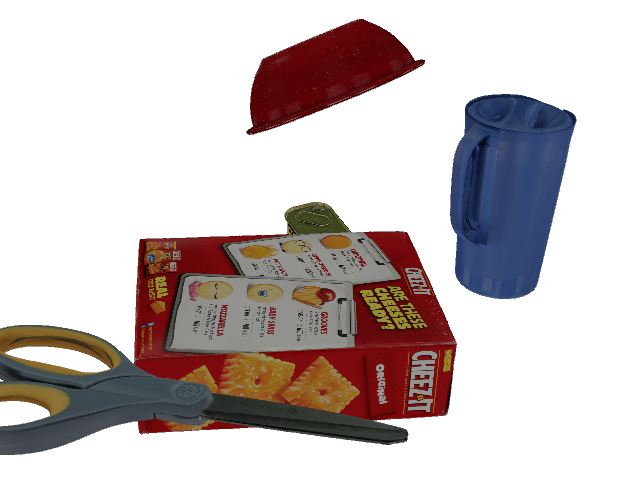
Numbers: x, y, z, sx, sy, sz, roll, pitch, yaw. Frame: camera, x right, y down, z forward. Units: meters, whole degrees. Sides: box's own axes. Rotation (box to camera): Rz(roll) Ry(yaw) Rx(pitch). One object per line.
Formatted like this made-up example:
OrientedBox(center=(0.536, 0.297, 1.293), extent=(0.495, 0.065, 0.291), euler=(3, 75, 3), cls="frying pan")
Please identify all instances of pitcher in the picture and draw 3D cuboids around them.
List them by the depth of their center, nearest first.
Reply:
OrientedBox(center=(0.227, -0.050, 1.332), extent=(0.149, 0.243, 0.145), euler=(3, 27, -1), cls="pitcher")

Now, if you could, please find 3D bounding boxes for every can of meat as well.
OrientedBox(center=(-0.001, 0.019, 1.213), extent=(0.057, 0.084, 0.102), euler=(-15, 39, -20), cls="can of meat")

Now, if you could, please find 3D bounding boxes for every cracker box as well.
OrientedBox(center=(-0.026, 0.062, 0.777), extent=(0.213, 0.072, 0.164), euler=(-1, 29, -8), cls="cracker box")

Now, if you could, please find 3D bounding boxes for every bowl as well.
OrientedBox(center=(0.003, -0.144, 0.896), extent=(0.162, 0.055, 0.162), euler=(-22, 9, 3), cls="bowl")

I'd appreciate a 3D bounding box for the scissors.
OrientedBox(center=(-0.073, 0.077, 0.454), extent=(0.202, 0.016, 0.096), euler=(14, 29, 24), cls="scissors")
